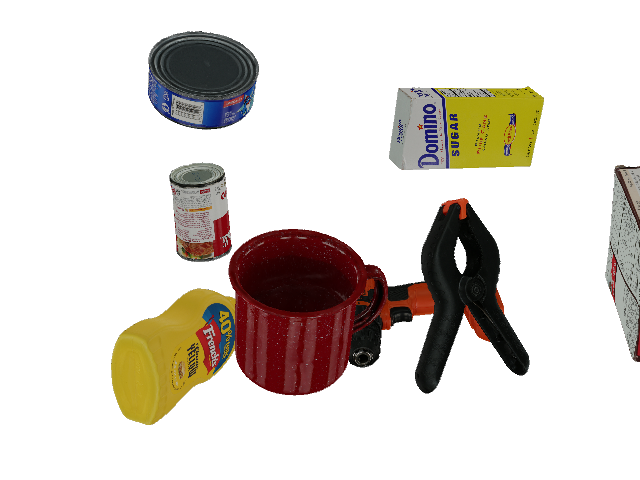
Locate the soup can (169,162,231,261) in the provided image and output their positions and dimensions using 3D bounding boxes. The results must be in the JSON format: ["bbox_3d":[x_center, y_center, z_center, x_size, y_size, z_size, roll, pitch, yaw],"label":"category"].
[{"bbox_3d":[-0.145,-0.035,1.285,0.068,0.102,0.068,-2,27,1],"label":"soup can"}]

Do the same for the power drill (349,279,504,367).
[{"bbox_3d":[0.110,0.084,1.216,0.187,0.057,0.184,-1,27,-1],"label":"power drill"}]

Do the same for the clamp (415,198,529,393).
[{"bbox_3d":[0.120,0.052,0.943,0.120,0.171,0.039,-16,1,-36],"label":"clamp"}]

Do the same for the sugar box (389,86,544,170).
[{"bbox_3d":[0.175,-0.134,1.280,0.176,0.093,0.048,-5,28,-20],"label":"sugar box"}]

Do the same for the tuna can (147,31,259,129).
[{"bbox_3d":[-0.093,-0.126,0.839,0.086,0.086,0.034,0,-44,-13],"label":"tuna can"}]

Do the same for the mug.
[{"bbox_3d":[-0.007,0.049,0.741,0.117,0.081,0.093,-15,42,-23],"label":"mug"}]

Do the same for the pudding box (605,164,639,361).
[{"bbox_3d":[0.215,0.012,0.695,0.039,0.090,0.113,-1,28,4],"label":"pudding box"}]

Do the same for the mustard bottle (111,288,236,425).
[{"bbox_3d":[-0.130,0.102,1.075,0.058,0.096,0.191,10,23,26],"label":"mustard bottle"}]
